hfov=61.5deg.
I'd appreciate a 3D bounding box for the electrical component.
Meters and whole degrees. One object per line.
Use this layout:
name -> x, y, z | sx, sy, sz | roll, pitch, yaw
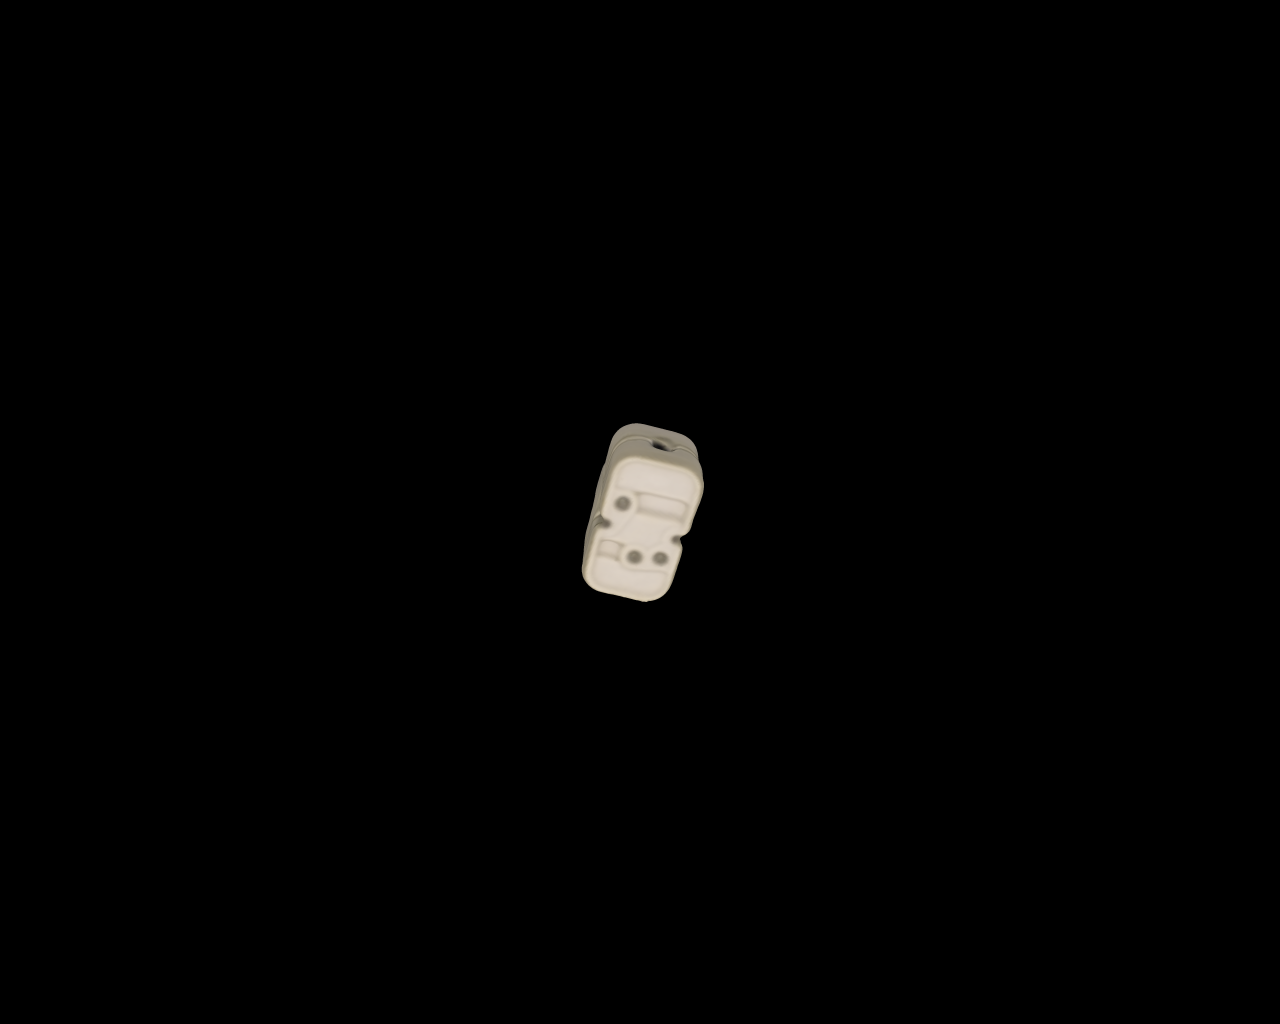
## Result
electrical component -> 0.001, -0.003, 0.650 | 0.054, 0.095, 0.059 | 13, 28, -7
